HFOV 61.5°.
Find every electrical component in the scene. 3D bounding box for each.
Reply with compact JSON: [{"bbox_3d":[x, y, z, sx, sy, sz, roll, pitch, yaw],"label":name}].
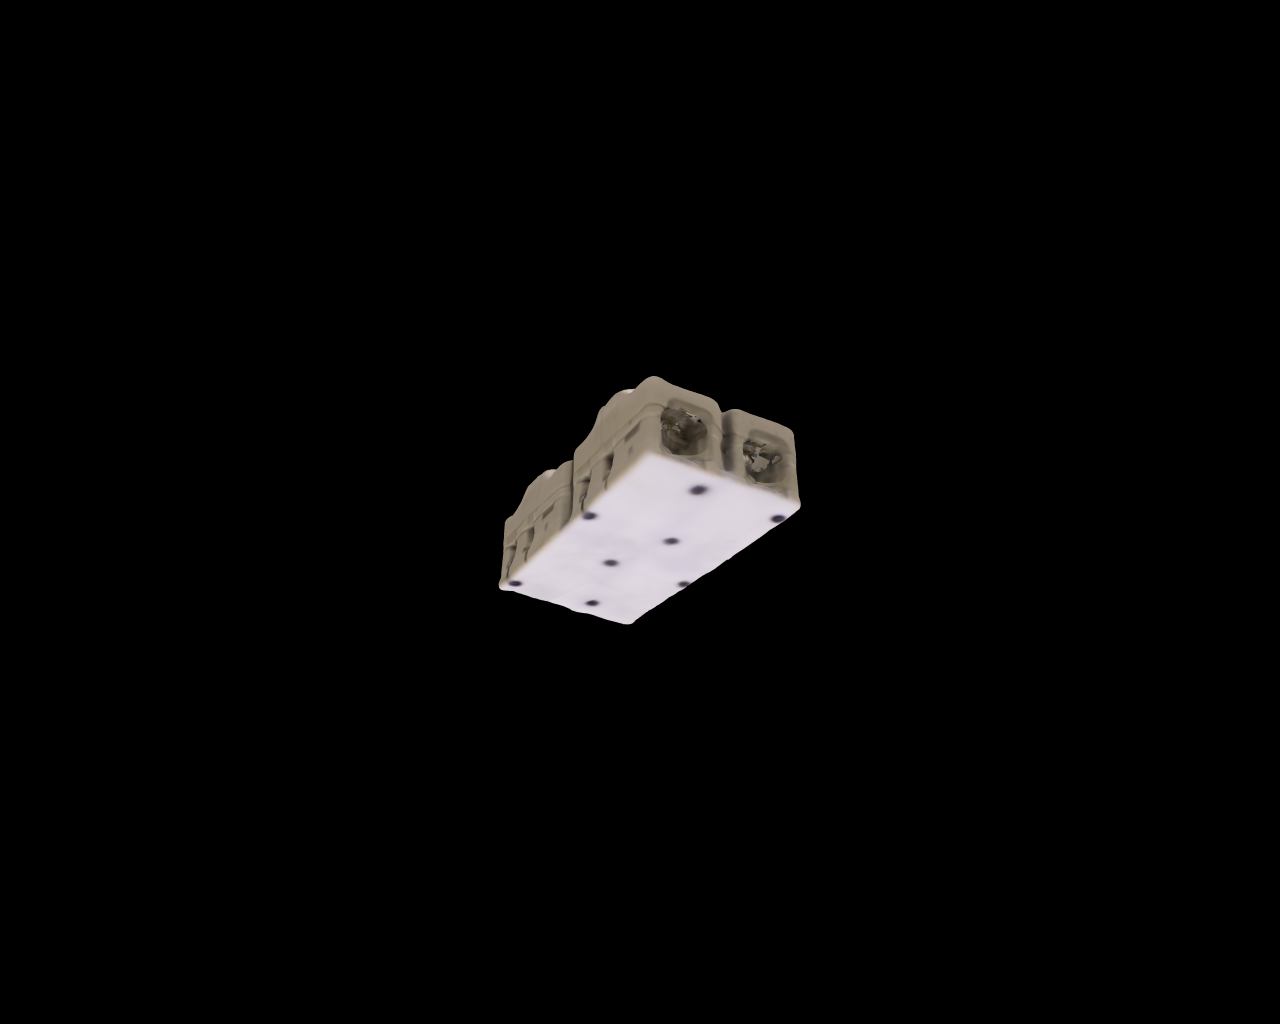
[{"bbox_3d":[0.001,-0.003,0.650,0.105,0.060,0.186,18,-35,-27],"label":"electrical component"}]
